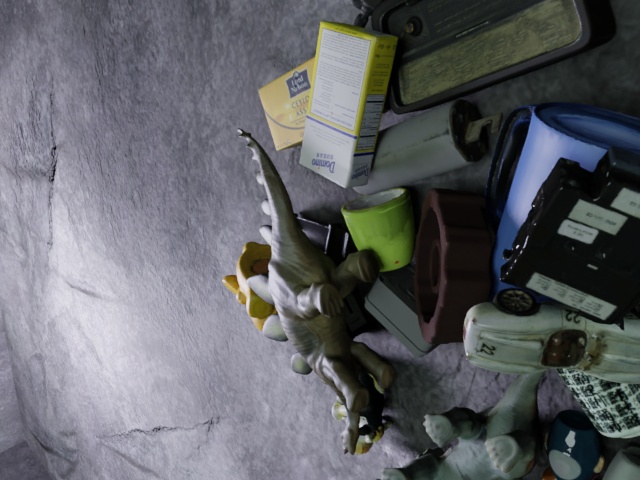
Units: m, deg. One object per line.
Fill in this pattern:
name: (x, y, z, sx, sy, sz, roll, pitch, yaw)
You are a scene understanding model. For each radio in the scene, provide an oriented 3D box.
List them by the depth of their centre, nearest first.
radio: (0.167, -0.227, 0.565, 0.230, 0.073, 0.131, -10, 98, 46)

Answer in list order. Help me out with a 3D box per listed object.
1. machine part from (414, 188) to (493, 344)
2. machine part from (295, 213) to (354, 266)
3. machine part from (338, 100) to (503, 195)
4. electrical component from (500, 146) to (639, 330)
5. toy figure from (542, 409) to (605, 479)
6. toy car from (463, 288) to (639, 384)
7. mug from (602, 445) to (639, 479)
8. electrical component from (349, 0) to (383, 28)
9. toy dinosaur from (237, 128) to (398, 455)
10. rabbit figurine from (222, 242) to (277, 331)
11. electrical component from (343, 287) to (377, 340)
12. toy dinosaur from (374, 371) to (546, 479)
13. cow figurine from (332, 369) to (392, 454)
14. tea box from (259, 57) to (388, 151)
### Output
machine part: (0.150, 0.031, 0.623, 0.056, 0.179, 0.179, 4, 114, 0)
machine part: (-0.002, -0.003, 0.844, 0.139, 0.039, 0.084, 28, 129, 32)
machine part: (0.112, -0.110, 0.663, 0.243, 0.079, 0.079, -15, 95, 46)
electrical component: (0.228, -0.004, 0.436, 0.115, 0.058, 0.134, 24, 128, 4)
toy figure: (0.301, 0.278, 0.647, 0.064, 0.058, 0.154, -129, 32, -66)
toy car: (0.238, 0.092, 0.501, 0.202, 0.056, 0.073, 4, 126, 8)
mug: (0.339, 0.286, 0.580, 0.081, 0.109, 0.107, 12, 102, 33)
electrical component: (0.070, -0.310, 0.637, 0.045, 0.078, 0.102, 34, 136, 1)
toy dinosaur: (-0.018, 0.070, 0.731, 0.199, 0.105, 0.470, -3, 102, 50)
rabbit figurine: (-0.099, 0.097, 0.927, 0.163, 0.122, 0.173, 33, 145, 34)
electrical component: (0.027, 0.101, 0.831, 0.048, 0.075, 0.119, -33, 80, 47)
toy dinosaur: (0.200, 0.280, 0.685, 0.404, 0.192, 0.131, -51, 56, 27)
cow figurine: (0.072, 0.263, 0.857, 0.098, 0.068, 0.167, -11, 99, 40)
tea box: (0.000, -0.194, 0.745, 0.170, 0.068, 0.098, -14, 96, 47)
